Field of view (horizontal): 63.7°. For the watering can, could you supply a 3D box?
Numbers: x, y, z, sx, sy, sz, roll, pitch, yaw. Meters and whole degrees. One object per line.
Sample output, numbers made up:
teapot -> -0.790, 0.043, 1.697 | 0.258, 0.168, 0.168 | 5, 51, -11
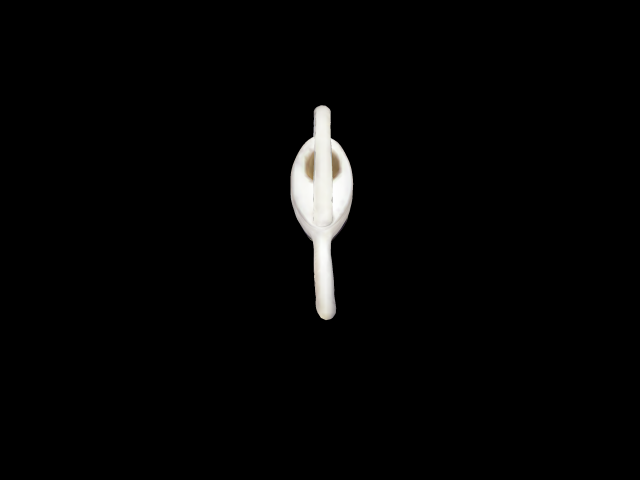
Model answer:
watering can -> 0.003, -0.043, 0.850 | 0.104, 0.351, 0.222 | 0, -12, 0
